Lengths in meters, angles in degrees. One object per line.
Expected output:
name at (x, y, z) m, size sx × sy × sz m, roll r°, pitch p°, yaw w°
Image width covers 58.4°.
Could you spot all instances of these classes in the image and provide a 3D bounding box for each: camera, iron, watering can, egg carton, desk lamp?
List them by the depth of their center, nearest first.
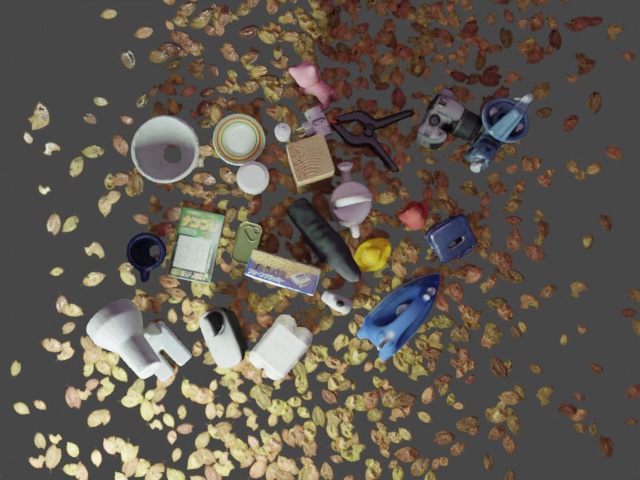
desk lamp at (-0.414, 0.237, 1.324) m, size 0.118 × 0.213 × 0.203 m, roll -44°, pitch 88°, yaw -3°
watering can at (0.071, -0.096, 1.363) m, size 0.101 × 0.194 × 0.173 m, roll -31°, pitch 88°, yaw -2°
iron at (0.211, 0.172, 1.378) m, size 0.118 × 0.141 × 0.258 m, roll 44°, pitch 87°, yaw 2°
egg carton at (-0.094, 0.264, 1.402) m, size 0.107 × 0.069 × 0.150 m, roll 38°, pitch 87°, yaw 1°
camera at (0.328, -0.291, 1.426) m, size 0.137 × 0.100 × 0.143 m, roll 27°, pitch 87°, yaw 0°

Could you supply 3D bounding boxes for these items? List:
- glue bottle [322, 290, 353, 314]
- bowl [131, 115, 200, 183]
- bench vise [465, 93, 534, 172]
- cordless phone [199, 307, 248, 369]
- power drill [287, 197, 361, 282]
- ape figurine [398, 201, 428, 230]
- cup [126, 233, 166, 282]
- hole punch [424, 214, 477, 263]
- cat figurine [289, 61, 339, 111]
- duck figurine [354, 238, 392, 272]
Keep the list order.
glue bottle at (0.043, 0.148, 1.360) m, size 0.078 × 0.173 × 0.037 m, roll 26°, pitch 87°, yaw 1°
bowl at (-0.375, -0.219, 1.419) m, size 0.167 × 0.074 × 0.167 m, roll 0°, pitch 87°, yaw -1°
bench vise at (0.440, -0.256, 1.367) m, size 0.121 × 0.219 × 0.207 m, roll 14°, pitch 87°, yaw 0°
cordless phone at (-0.236, 0.234, 1.343) m, size 0.094 × 0.185 × 0.147 m, roll -26°, pitch 88°, yaw -2°
power drill at (0.012, 0.005, 1.349) m, size 0.075 × 0.208 × 0.229 m, roll -40°, pitch 88°, yaw -3°
ape figurine at (0.235, -0.064, 1.416) m, size 0.078 × 0.092 × 0.076 m, roll -10°, pitch 87°, yaw -2°
cup at (-0.413, 0.044, 1.394) m, size 0.091 × 0.095 × 0.118 m, roll 2°, pitch 87°, yaw -1°
hole punch at (0.329, -0.003, 1.415) m, size 0.108 × 0.091 × 0.101 m, roll -32°, pitch 88°, yaw -3°
cat figurine at (-0.014, -0.391, 1.415) m, size 0.128 × 0.117 × 0.067 m, roll 39°, pitch 87°, yaw 1°
duck figurine at (0.132, 0.035, 1.412) m, size 0.104 × 0.086 × 0.077 m, roll -36°, pitch 88°, yaw -3°
